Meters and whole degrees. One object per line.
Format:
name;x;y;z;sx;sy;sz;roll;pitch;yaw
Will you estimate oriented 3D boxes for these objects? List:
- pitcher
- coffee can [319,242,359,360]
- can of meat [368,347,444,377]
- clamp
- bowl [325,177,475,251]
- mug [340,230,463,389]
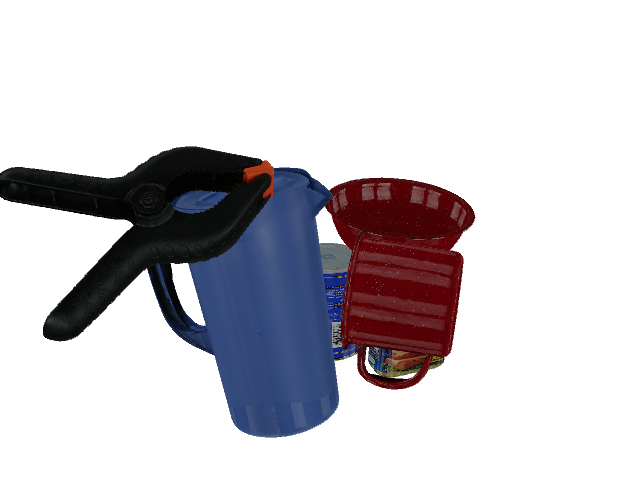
pitcher;-0.064;0.060;1.019;0.144;0.243;0.149;-21;19;-32
coffee can;0.010;0.086;1.519;0.103;0.140;0.103;0;20;0
can of meat;0.110;0.115;1.315;0.101;0.084;0.057;-8;29;-25
clamp;-0.115;-0.021;0.659;0.171;0.120;0.039;-26;-18;-22
bowl;0.081;-0.013;1.145;0.162;0.055;0.162;4;25;-2
mug;0.062;0.055;0.812;0.081;0.117;0.093;8;-12;9
